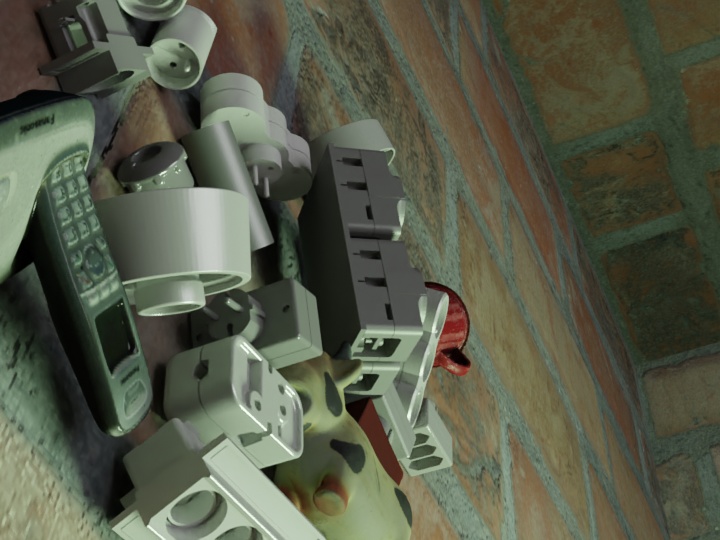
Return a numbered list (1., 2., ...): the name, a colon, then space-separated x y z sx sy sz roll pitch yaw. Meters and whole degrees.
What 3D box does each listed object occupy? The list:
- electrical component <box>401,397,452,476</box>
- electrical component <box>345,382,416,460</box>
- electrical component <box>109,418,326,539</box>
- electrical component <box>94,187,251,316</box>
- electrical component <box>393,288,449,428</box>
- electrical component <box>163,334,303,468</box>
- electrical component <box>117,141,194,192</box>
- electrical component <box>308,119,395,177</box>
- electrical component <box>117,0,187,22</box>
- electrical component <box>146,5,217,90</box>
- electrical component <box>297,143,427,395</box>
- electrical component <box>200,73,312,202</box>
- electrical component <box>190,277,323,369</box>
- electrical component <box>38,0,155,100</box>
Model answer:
1. electrical component: 0.060 0.155 1.089 0.076 0.047 0.065 -85 151 -51
2. electrical component: 0.012 0.145 0.957 0.076 0.047 0.065 -57 126 -68
3. electrical component: -0.084 0.146 0.635 0.063 0.079 0.121 47 -6 49
4. electrical component: -0.116 -0.006 0.640 0.108 0.108 0.060 15 65 -69
5. electrical component: 0.032 0.079 1.039 0.052 0.074 0.138 43 62 -74
6. electrical component: -0.085 0.091 0.705 0.095 0.059 0.053 53 26 -45
7. electrical component: -0.133 -0.053 0.733 0.048 0.048 0.062 -82 156 -54
8. electrical component: -0.014 -0.104 1.054 0.064 0.099 0.099 67 17 6
9. electrical component: -0.157 -0.225 0.809 0.078 0.058 0.057 49 26 -50
10. electrical component: -0.138 -0.180 0.841 0.081 0.043 0.043 -85 151 -51
11. electrical component: 0.000 0.000 0.905 0.105 0.060 0.186 117 -30 -50
12. electrical component: -0.085 -0.095 0.900 0.138 0.052 0.073 48 29 -53
13. electrical component: -0.080 0.036 0.733 0.076 0.083 0.047 44 33 -56
14. electrical component: -0.175 -0.149 0.704 0.063 0.042 0.081 69 17 -2
